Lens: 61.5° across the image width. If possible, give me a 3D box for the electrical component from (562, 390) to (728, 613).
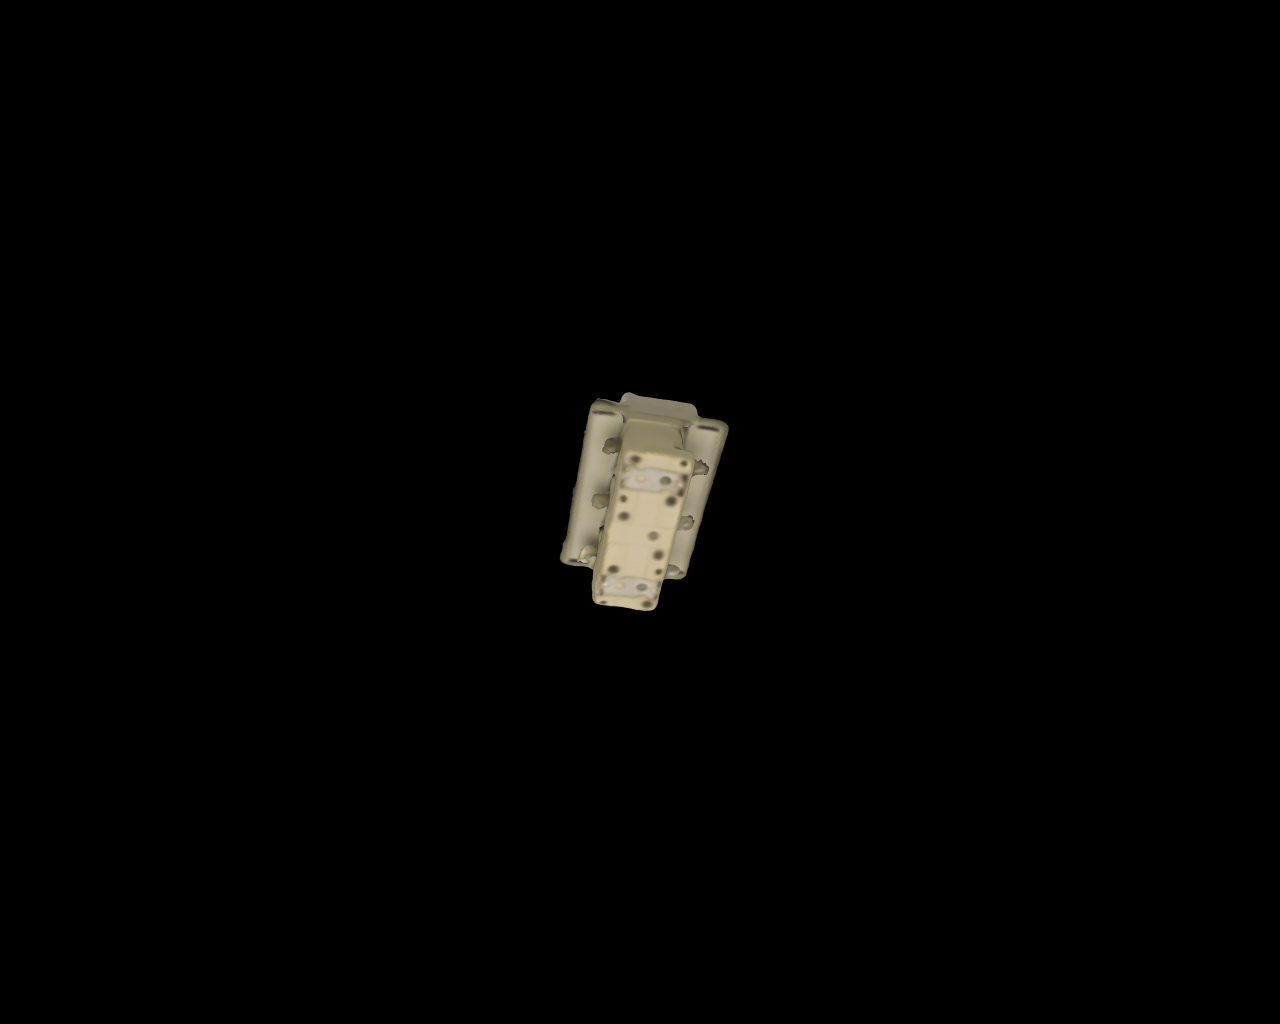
[{"bbox_3d":[0.001,-0.003,0.650,0.079,0.121,0.063,9,36,-7],"label":"electrical component"}]
